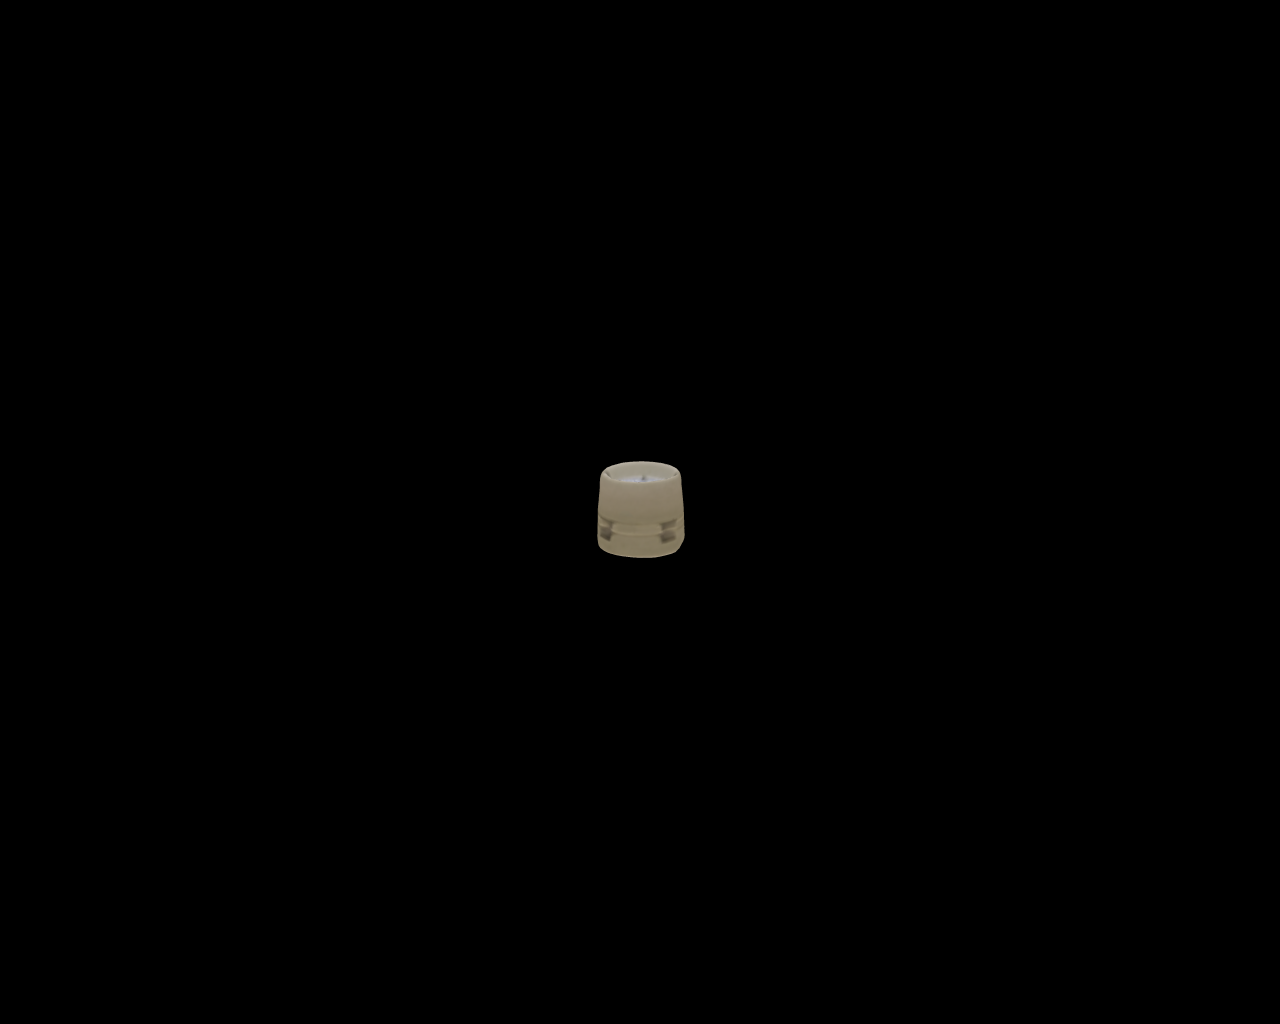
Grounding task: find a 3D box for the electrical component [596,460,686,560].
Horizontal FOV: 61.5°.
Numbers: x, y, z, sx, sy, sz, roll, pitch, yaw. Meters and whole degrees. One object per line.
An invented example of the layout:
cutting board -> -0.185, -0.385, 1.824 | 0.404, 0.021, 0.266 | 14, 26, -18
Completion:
electrical component -> 0.001, -0.003, 0.650 | 0.055, 0.047, 0.055 | 0, 18, 0
